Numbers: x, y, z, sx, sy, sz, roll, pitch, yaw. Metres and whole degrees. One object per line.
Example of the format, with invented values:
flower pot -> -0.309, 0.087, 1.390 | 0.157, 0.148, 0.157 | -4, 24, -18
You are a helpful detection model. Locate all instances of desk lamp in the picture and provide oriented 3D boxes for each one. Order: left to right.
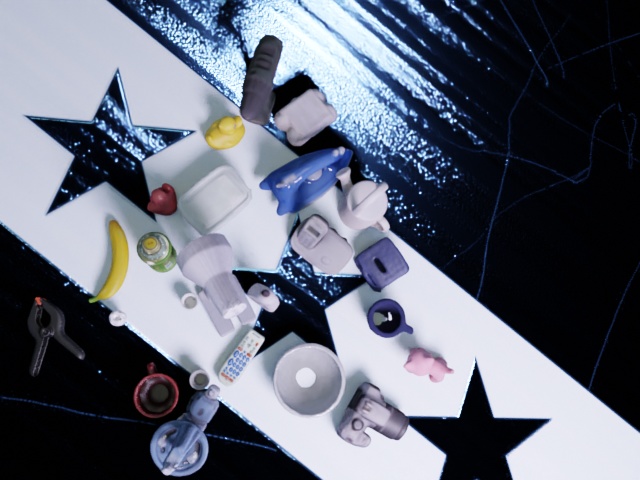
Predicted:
desk lamp -> -0.219, 0.100, 1.260 | 0.118, 0.213, 0.203 | -29, 86, -12

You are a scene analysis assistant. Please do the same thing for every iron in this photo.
iron -> -0.014, -0.170, 1.377 | 0.258, 0.141, 0.118 | -34, 87, -13

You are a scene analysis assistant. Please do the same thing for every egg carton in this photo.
egg carton -> -0.036, -0.308, 1.434 | 0.150, 0.069, 0.107 | -40, 88, -13

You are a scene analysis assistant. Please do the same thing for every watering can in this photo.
watering can -> 0.102, -0.093, 1.355 | 0.173, 0.194, 0.101 | 28, 77, -3

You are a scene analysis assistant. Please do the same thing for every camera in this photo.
camera -> 0.129, 0.420, 1.319 | 0.137, 0.100, 0.143 | 31, 77, -3

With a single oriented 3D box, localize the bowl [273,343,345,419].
bowl -> -0.028, 0.323, 1.324 | 0.167, 0.074, 0.167 | 2, 80, -9

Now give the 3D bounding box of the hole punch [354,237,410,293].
hole punch -> 0.149, 0.061, 1.389 | 0.101, 0.091, 0.108 | -34, 87, -13

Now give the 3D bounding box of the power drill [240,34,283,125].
power drill -> -0.143, -0.355, 1.353 | 0.075, 0.208, 0.230 | 15, 78, -6

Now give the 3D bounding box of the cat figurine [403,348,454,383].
cat figurine -> 0.254, 0.295, 1.352 | 0.128, 0.117, 0.067 | 19, 78, -5

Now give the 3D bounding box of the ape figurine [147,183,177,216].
ape figurine -> -0.369, -0.096, 1.332 | 0.078, 0.092, 0.076 | -36, 87, -13

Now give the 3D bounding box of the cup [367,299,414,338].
cup -> 0.161, 0.194, 1.366 | 0.118, 0.095, 0.092 | 26, 77, -4

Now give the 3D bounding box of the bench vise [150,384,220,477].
bench vise -> -0.286, 0.400, 1.195 | 0.121, 0.219, 0.207 | 14, 78, -6

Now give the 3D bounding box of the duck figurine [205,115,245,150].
duck figurine -> -0.230, -0.268, 1.387 | 0.105, 0.086, 0.077 | -29, 86, -12

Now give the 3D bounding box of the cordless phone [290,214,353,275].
cordless phone -> 0.012, 0.005, 1.329 | 0.147, 0.185, 0.094 | 35, 77, -2

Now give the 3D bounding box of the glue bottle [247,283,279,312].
glue bottle -> -0.124, 0.127, 1.292 | 0.078, 0.173, 0.037 | 36, 77, -1
